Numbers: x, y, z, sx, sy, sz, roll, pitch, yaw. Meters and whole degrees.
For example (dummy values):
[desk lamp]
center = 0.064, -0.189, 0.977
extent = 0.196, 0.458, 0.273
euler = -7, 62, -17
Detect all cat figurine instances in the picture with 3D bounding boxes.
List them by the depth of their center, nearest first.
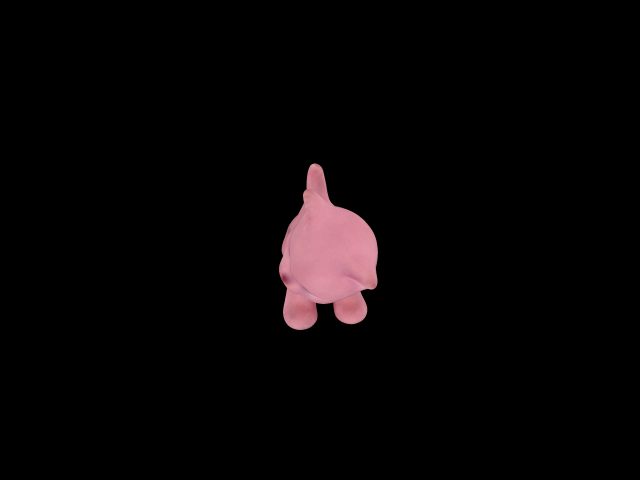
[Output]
[cat figurine]
center = 0.004, 0.001, 0.400
extent = 0.067, 0.118, 0.127
euler = -4, 46, -4
